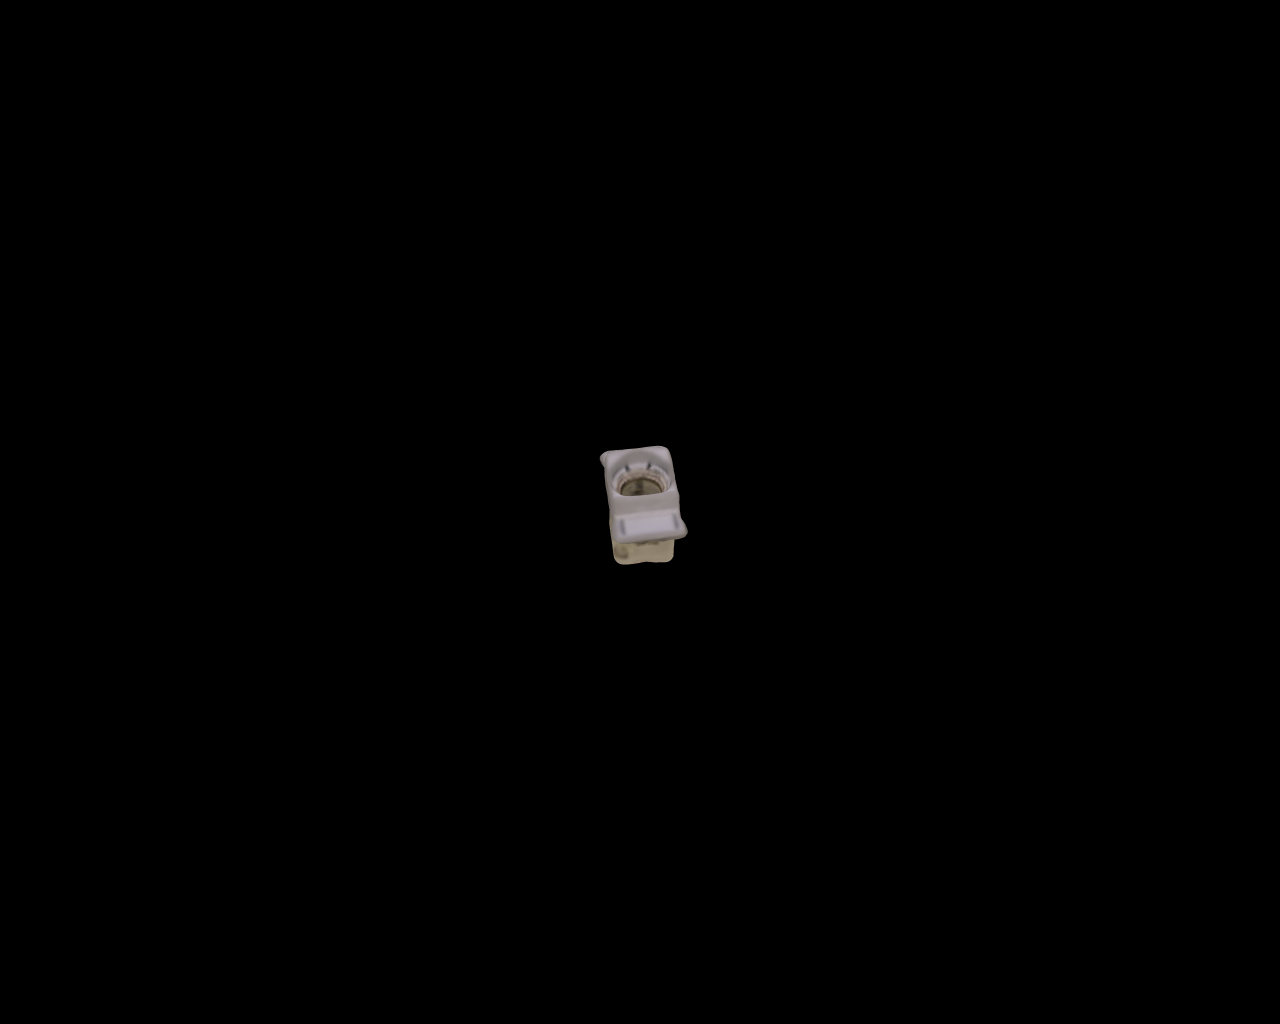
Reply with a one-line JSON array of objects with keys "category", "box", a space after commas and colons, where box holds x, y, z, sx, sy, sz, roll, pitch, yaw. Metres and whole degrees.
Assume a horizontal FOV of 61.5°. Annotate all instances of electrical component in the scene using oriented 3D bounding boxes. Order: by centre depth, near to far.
[{"category": "electrical component", "box": [0.001, -0.003, 0.650, 0.042, 0.063, 0.081, -4, 44, -4]}]
